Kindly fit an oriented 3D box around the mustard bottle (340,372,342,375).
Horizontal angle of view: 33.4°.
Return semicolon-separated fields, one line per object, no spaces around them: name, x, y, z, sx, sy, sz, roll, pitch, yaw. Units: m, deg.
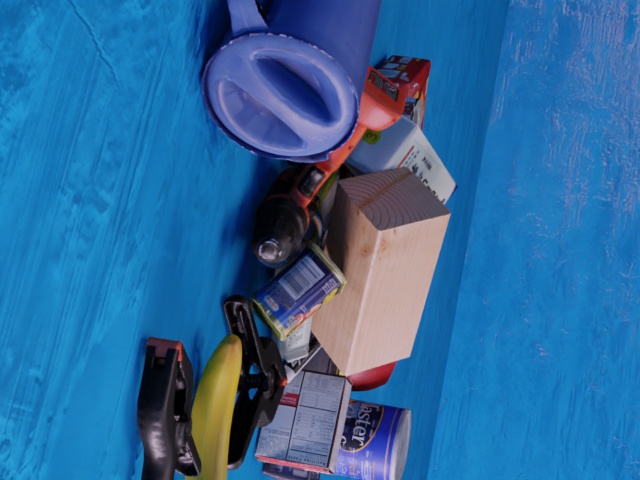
mustard bottle;0.021;0.128;1.408;0.191;0.058;0.096;-64;169;-52

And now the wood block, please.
wood block;0.059;0.036;1.149;0.090;0.090;0.206;52;-36;40

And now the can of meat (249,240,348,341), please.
can of meat;-0.024;0.054;1.078;0.084;0.057;0.102;-41;174;-9

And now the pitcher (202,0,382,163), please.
pitcher;-0.013;-0.202;0.943;0.149;0.145;0.242;123;-12;-46

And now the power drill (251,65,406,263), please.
power drill;0.003;-0.074;1.034;0.188;0.057;0.184;-49;-169;22

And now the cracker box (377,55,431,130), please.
cracker box;0.110;-0.152;1.581;0.164;0.072;0.214;-51;148;-64

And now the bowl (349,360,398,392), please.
bowl;0.080;0.140;1.425;0.162;0.055;0.162;25;88;-87

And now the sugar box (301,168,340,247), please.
sugar box;-0.009;0.002;1.242;0.093;0.048;0.176;-61;160;-54

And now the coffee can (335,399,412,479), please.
coffee can;0.041;0.259;1.397;0.102;0.140;0.103;9;90;-76

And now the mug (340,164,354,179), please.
mug;0.038;-0.118;1.290;0.117;0.093;0.081;-33;141;-38

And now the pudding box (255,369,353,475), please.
pudding box;-0.018;0.206;1.226;0.039;0.090;0.113;63;38;-66

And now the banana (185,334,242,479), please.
banana;-0.094;0.185;0.965;0.037;0.070;0.198;8;81;-35

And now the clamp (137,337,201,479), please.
clamp;-0.122;0.155;0.876;0.120;0.039;0.171;-68;165;-75

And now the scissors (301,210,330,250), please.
scissors;-0.020;0.038;1.191;0.202;0.096;0.016;-60;-152;24

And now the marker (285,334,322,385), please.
marker;-0.023;0.138;1.226;0.121;0.020;0.020;-46;150;-28

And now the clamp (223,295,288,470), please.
clamp;-0.067;0.135;1.093;0.210;0.036;0.164;4;88;-80

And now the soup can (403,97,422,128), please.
soup can;0.074;-0.153;1.364;0.068;0.102;0.068;8;90;-76
